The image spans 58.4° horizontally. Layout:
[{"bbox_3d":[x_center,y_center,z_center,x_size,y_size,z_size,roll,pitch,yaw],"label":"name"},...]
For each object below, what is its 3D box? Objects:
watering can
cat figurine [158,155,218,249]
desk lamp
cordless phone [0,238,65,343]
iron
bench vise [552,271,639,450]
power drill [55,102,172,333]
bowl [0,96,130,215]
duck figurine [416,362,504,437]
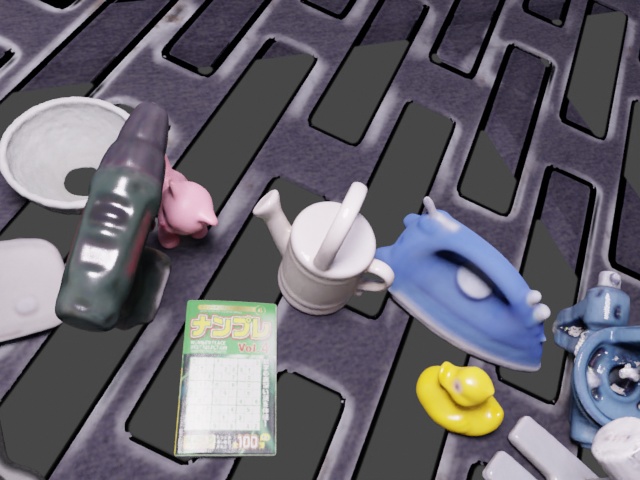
[{"bbox_3d":[0.005,0.004,0.659,0.173,0.194,0.101,9,59,-8],"label":"watering can"},{"bbox_3d":[-0.171,-0.050,0.693,0.067,0.117,0.127,-20,67,-22],"label":"cat figurine"},{"bbox_3d":[0.304,0.263,0.571,0.203,0.213,0.118,41,60,12],"label":"desk lamp"},{"bbox_3d":[-0.337,0.031,0.568,0.148,0.185,0.094,-14,65,-20],"label":"cordless phone"},{"bbox_3d":[0.196,0.055,0.706,0.258,0.141,0.119,39,60,10],"label":"iron"},{"bbox_3d":[0.346,0.120,0.659,0.122,0.219,0.207,-1,61,-14],"label":"bench vise"},{"bbox_3d":[-0.204,0.000,0.604,0.075,0.208,0.229,12,59,-6],"label":"power drill"},{"bbox_3d":[-0.298,-0.093,0.712,0.167,0.074,0.167,6,60,-10],"label":"bowl"},{"bbox_3d":[0.171,0.178,0.663,0.104,0.086,0.078,33,59,6],"label":"duck figurine"}]
